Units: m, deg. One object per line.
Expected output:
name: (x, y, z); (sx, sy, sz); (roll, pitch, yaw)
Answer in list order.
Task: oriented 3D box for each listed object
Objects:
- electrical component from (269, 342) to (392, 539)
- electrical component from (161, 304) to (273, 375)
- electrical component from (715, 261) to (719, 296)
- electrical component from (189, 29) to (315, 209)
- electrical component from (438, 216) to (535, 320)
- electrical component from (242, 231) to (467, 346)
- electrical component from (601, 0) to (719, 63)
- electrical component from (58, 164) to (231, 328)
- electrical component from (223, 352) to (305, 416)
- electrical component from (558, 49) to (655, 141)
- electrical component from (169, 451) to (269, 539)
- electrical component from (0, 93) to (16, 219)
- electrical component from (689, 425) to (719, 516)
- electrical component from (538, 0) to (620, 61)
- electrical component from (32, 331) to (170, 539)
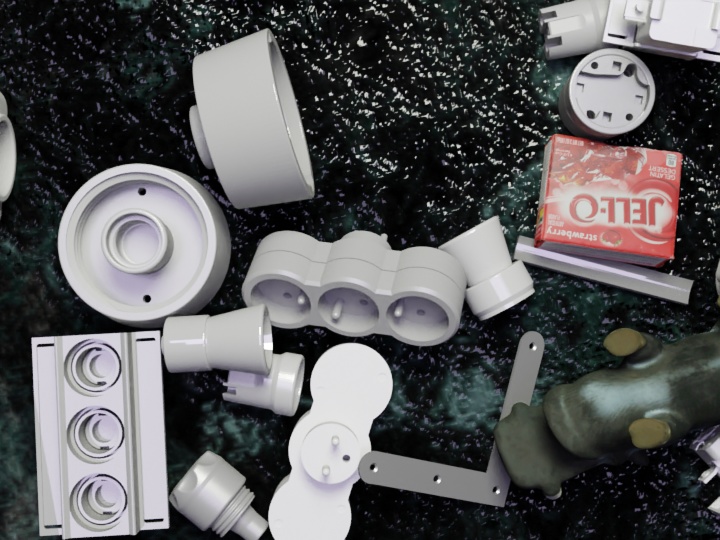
electrical component: (-0.019, 0.113, 0.677); (0.052, 0.073, 0.138); (18, 87, -1)
electrical component: (-0.089, 0.045, 0.665); (0.065, 0.044, 0.044); (-4, 87, 3)
electrical component: (0.267, 0.007, 0.699); (0.078, 0.057, 0.058); (17, 87, -1)
electrical component: (-0.072, -0.090, 0.671); (0.060, 0.108, 0.108); (-14, 88, 4)
electrical component: (0.083, -0.001, 0.700); (0.045, 0.045, 0.055); (-29, 89, -3)
electrical component: (0.000, 0.000, 0.692); (0.138, 0.052, 0.073); (7, 44, 9)
electrical component: (0.202, -0.195, 0.661); (0.079, 0.063, 0.121); (10, 97, 0)
electrical component: (-0.139, -0.016, 0.686); (0.108, 0.060, 0.108); (0, 87, -2)
electrical component: (-0.062, 0.071, 0.696); (0.046, 0.040, 0.040); (9, 87, 5)
electrical component: (0.160, -0.112, 0.706); (0.055, 0.047, 0.055); (0, 87, -2)
electrical component: (-0.087, 0.150, 0.689); (0.062, 0.043, 0.043); (40, 87, -1)
electrical component: (-0.258, -0.073, 0.689); (0.059, 0.053, 0.095); (3, 87, -2)
electrical component: (0.255, 0.123, 0.701); (0.081, 0.042, 0.063); (-42, 88, -4)
electrical component: (0.145, -0.160, 0.713); (0.046, 0.040, 0.040); (-11, 88, 4)
electrical component: (-0.161, 0.101, 0.679); (0.079, 0.063, 0.121); (-3, 87, -2)
